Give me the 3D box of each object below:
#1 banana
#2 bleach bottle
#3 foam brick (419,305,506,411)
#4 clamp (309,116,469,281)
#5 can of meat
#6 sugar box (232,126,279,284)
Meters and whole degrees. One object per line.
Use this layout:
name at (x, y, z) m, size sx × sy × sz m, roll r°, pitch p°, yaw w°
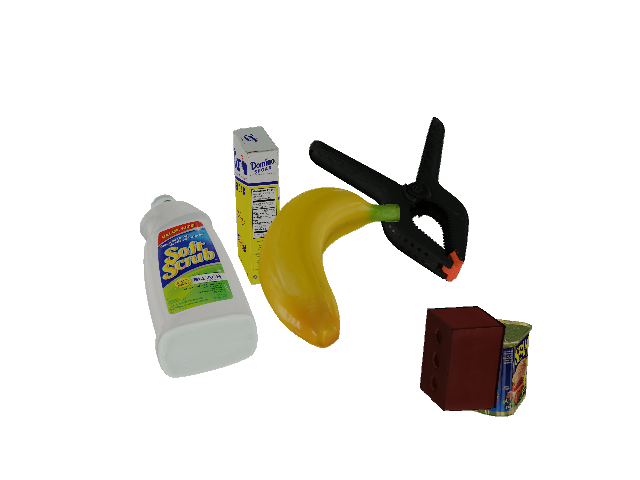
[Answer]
banana at (-0.002, 0.005, 0.640) m, size 0.070 × 0.037 × 0.197 m, roll 4°, pitch 24°, yaw 14°
bleach bottle at (-0.145, 0.032, 1.111) m, size 0.102 × 0.068 × 0.251 m, roll -13°, pitch 38°, yaw -14°
foam brick at (0.121, 0.101, 0.920) m, size 0.051 × 0.078 × 0.053 m, roll -3°, pitch 17°, yaw -20°
clamp at (0.087, -0.045, 1.135) m, size 0.164 × 0.210 × 0.036 m, roll -8°, pitch -35°, yaw -17°
can of meat at (0.197, 0.140, 1.181) m, size 0.057 × 0.084 × 0.102 m, roll 5°, pitch 10°, yaw 22°
sugar box at (-0.080, -0.044, 1.328) m, size 0.048 × 0.176 × 0.093 m, roll -9°, pitch 25°, yaw -13°
